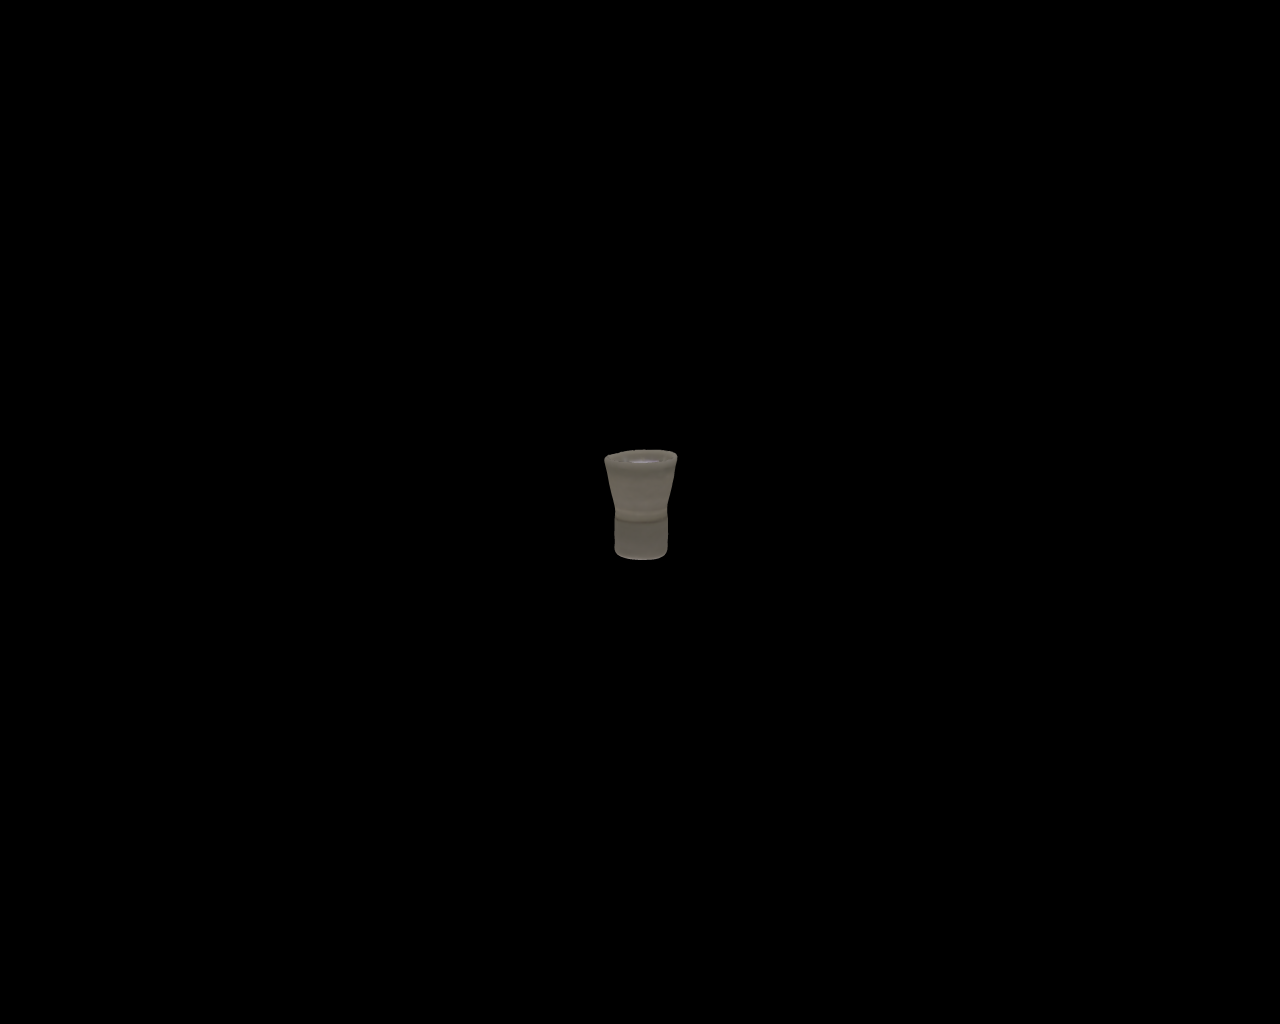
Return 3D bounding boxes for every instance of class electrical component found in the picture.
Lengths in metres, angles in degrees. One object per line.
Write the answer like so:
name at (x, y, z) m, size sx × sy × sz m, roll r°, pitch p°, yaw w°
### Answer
electrical component at (0.001, -0.003, 0.650) m, size 0.044 × 0.065 × 0.044 m, roll 0°, pitch 14°, yaw 0°
